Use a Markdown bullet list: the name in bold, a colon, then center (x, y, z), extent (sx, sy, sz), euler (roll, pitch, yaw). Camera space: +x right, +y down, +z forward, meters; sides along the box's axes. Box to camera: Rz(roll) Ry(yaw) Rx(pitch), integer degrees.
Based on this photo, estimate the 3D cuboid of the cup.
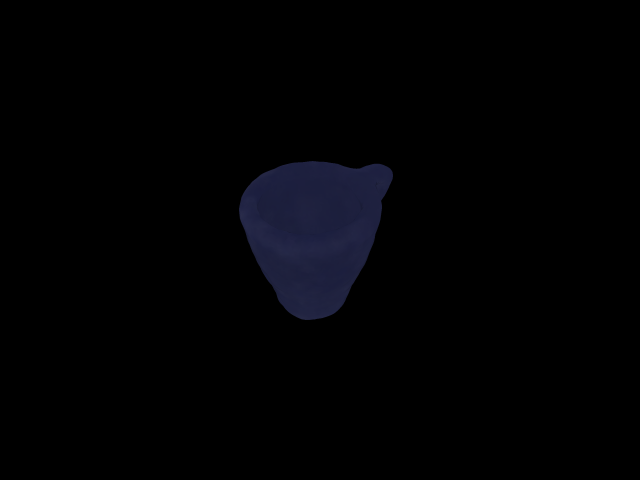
- **cup**: center (0.004, 0.001, 0.400), extent (0.118, 0.095, 0.091), euler (-31, 50, -30)
